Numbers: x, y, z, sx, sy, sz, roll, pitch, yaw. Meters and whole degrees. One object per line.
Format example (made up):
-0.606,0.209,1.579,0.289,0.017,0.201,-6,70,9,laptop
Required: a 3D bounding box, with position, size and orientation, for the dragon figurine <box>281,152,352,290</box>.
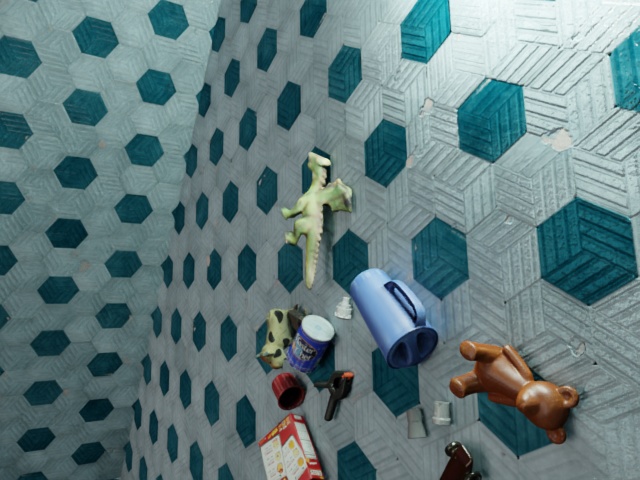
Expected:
0.005,-0.079,1.562,0.122,0.418,0.239,10,-33,-40,dragon figurine
